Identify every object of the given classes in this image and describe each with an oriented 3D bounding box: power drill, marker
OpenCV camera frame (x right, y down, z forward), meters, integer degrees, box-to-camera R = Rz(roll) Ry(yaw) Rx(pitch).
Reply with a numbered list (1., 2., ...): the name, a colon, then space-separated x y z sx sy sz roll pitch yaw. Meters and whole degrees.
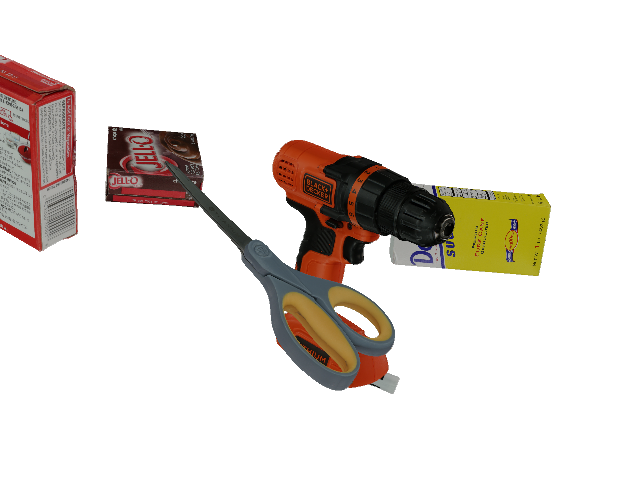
1. power drill: 0.028 0.023 0.886 0.057 0.188 0.185 -14 29 -40
2. marker: 0.023 0.128 1.105 0.121 0.020 0.020 22 3 7

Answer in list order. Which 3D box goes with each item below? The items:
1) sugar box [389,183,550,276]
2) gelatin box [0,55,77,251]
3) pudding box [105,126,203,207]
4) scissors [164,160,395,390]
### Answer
1. sugar box: 0.173 -0.013 1.250 0.176 0.093 0.048 3 23 -3
2. gelatin box: -0.162 -0.049 0.560 0.073 0.089 0.030 25 36 28
3. pudding box: -0.164 -0.072 1.039 0.090 0.039 0.113 4 24 -13
4. scissors: -0.022 0.015 0.701 0.096 0.016 0.202 -2 46 -40
